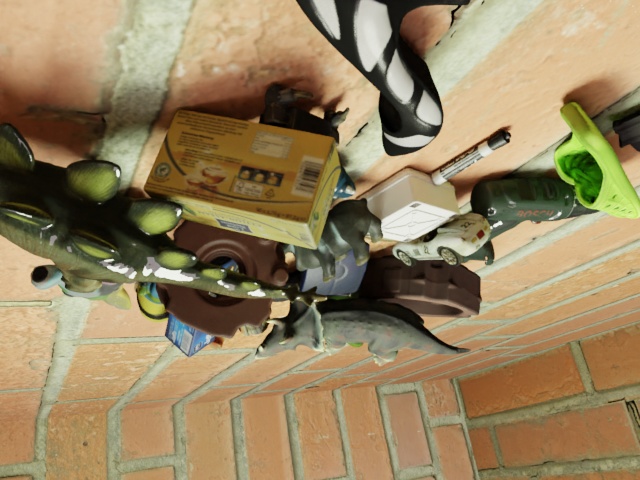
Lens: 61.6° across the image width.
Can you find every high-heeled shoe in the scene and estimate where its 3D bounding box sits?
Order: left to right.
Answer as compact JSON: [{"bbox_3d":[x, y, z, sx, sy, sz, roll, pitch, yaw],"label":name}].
[{"bbox_3d":[0.039,-0.144,0.486,0.145,0.086,0.248,-3,153,-8],"label":"high-heeled shoe"}]

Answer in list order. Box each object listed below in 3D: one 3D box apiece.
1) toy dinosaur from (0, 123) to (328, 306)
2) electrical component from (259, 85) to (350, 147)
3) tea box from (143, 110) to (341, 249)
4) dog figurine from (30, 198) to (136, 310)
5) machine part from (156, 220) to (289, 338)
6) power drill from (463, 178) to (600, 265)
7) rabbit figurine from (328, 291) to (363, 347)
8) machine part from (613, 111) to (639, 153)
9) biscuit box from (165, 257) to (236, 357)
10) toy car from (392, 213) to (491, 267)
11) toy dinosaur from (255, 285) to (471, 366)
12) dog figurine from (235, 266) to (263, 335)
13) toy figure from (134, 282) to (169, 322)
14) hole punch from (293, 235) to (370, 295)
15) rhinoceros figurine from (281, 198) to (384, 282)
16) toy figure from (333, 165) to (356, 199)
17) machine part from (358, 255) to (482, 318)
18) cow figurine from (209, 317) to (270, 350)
[{"bbox_3d":[-0.225,-0.008,0.532,0.471,0.105,0.198,19,162,-21],"label":"toy dinosaur"},{"bbox_3d":[-0.019,-0.123,0.560,0.102,0.045,0.078,12,178,-36],"label":"electrical component"},{"bbox_3d":[-0.074,-0.061,0.535,0.170,0.098,0.068,14,161,14],"label":"tea box"},{"bbox_3d":[-0.287,0.032,0.747,0.192,0.108,0.219,-12,162,0],"label":"dog figurine"},{"bbox_3d":[-0.131,0.044,0.723,0.179,0.179,0.056,-4,179,-13],"label":"machine part"},{"bbox_3d":[0.318,-0.029,0.875,0.232,0.086,0.207,3,158,-25],"label":"power drill"},{"bbox_3d":[0.063,0.156,1.161,0.170,0.159,0.121,22,155,-28],"label":"rabbit figurine"},{"bbox_3d":[0.442,-0.141,0.708,0.084,0.039,0.138,-31,148,32],"label":"machine part"},{"bbox_3d":[-0.186,0.092,0.835,0.063,0.059,0.202,-32,153,-48],"label":"biscuit box"},{"bbox_3d":[0.185,0.000,0.844,0.073,0.056,0.202,-40,-167,-21],"label":"toy car"},{"bbox_3d":[0.087,0.158,0.981,0.405,0.131,0.192,1,165,4],"label":"toy dinosaur"},{"bbox_3d":[-0.158,0.063,0.893,0.172,0.121,0.190,0,144,-4],"label":"dog figurine"},{"bbox_3d":[-0.261,0.076,0.878,0.082,0.089,0.180,10,154,-22],"label":"toy figure"},{"bbox_3d":[0.020,0.034,0.900,0.142,0.092,0.115,1,152,-16],"label":"hole punch"},{"bbox_3d":[-0.002,-0.002,0.765,0.190,0.073,0.112,-20,115,43],"label":"rhinoceros figurine"},{"bbox_3d":[-0.019,-0.078,0.647,0.154,0.064,0.057,2,118,-36],"label":"toy figure"},{"bbox_3d":[0.192,0.091,1.038,0.201,0.087,0.201,-5,158,41],"label":"machine part"},{"bbox_3d":[-0.184,0.137,1.015,0.195,0.127,0.085,9,134,19],"label":"cow figurine"}]
